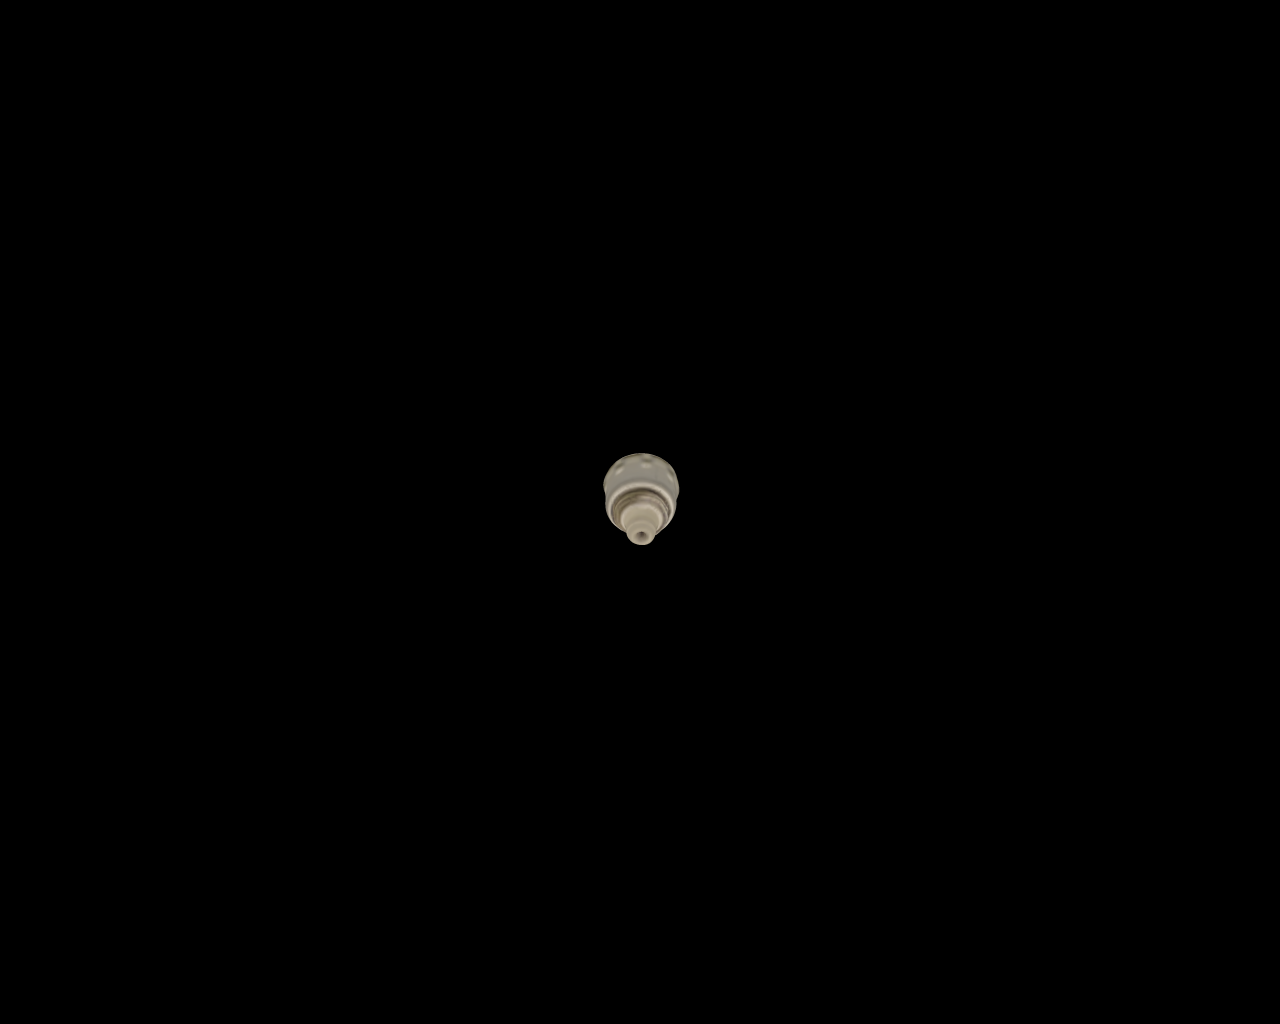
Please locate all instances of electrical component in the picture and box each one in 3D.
[{"bbox_3d":[0.001,-0.003,0.650,0.048,0.048,0.062,0,36,0],"label":"electrical component"}]
